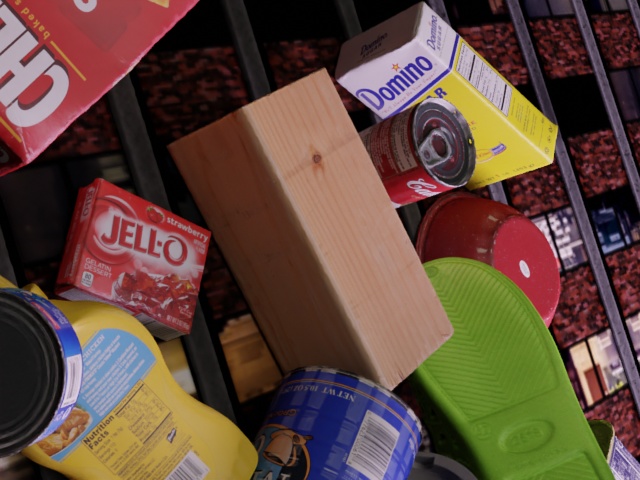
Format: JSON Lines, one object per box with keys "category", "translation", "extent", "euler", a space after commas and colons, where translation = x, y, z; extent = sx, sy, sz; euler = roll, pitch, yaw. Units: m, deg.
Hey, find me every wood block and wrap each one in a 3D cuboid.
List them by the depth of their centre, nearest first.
{"category": "wood block", "translation": [-0.004, 0.001, 0.733], "extent": [0.090, 0.090, 0.206], "euler": [-33, 100, -43]}

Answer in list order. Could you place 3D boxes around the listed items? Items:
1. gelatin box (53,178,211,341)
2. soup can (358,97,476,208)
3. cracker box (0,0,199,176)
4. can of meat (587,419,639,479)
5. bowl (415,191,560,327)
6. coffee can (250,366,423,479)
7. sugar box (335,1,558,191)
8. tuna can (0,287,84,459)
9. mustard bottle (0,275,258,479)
{"category": "gelatin box", "translation": [-0.115, 0.013, 0.665], "extent": [0.089, 0.030, 0.073], "euler": [29, 58, -35]}
{"category": "soup can", "translation": [0.056, -0.059, 0.801], "extent": [0.068, 0.102, 0.068], "euler": [16, 66, -40]}
{"category": "cracker box", "translation": [-0.163, -0.168, 0.621], "extent": [0.164, 0.072, 0.213], "euler": [49, 62, -20]}
{"category": "can of meat", "translation": [0.212, 0.196, 0.867], "extent": [0.084, 0.102, 0.057], "euler": [47, 49, -25]}
{"category": "bowl", "translation": [0.153, 0.030, 0.898], "extent": [0.161, 0.055, 0.162], "euler": [16, 66, -39]}
{"category": "coffee can", "translation": [-0.005, 0.165, 0.669], "extent": [0.102, 0.103, 0.140], "euler": [45, 50, -24]}
{"category": "sugar box", "translation": [0.104, -0.112, 0.872], "extent": [0.176, 0.094, 0.048], "euler": [32, 56, -31]}
{"category": "tuna can", "translation": [-0.165, 0.066, 0.544], "extent": [0.033, 0.086, 0.086], "euler": [7, 66, -83]}
{"category": "mustard bottle", "translation": [-0.127, 0.092, 0.605], "extent": [0.096, 0.058, 0.191], "euler": [-46, 110, -20]}
